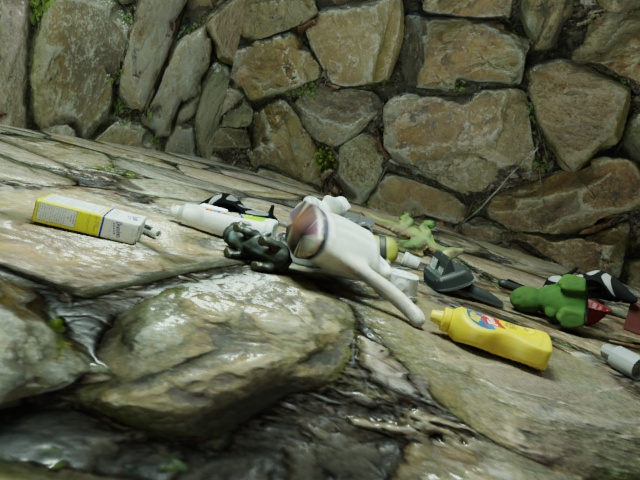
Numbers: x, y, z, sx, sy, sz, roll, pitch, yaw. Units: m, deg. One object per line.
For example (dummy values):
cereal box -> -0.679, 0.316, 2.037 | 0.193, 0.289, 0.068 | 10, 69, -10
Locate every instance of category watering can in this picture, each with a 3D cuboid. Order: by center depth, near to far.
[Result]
watering can -> 0.056, 0.031, 0.987 | 0.223, 0.103, 0.354 | 24, 16, -28

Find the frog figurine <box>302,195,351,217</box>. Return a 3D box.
frog figurine -> 0.004, -0.074, 1.463 | 0.162, 0.136, 0.121 | -52, 15, -32

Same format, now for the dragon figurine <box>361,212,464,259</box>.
dragon figurine -> 0.301, -0.014, 1.809 | 0.412, 0.121, 0.245 | 17, 17, 19
